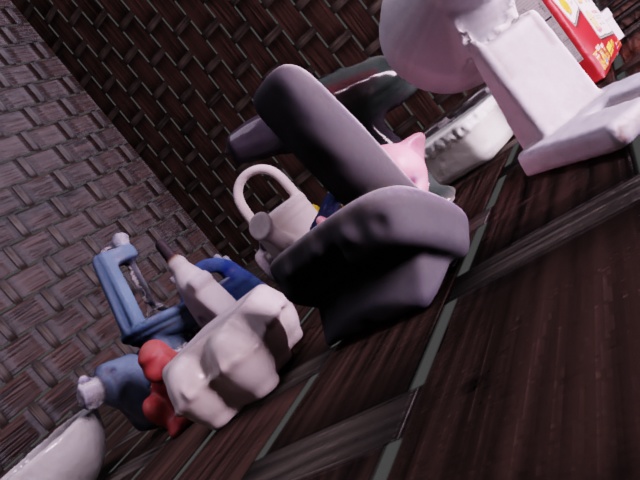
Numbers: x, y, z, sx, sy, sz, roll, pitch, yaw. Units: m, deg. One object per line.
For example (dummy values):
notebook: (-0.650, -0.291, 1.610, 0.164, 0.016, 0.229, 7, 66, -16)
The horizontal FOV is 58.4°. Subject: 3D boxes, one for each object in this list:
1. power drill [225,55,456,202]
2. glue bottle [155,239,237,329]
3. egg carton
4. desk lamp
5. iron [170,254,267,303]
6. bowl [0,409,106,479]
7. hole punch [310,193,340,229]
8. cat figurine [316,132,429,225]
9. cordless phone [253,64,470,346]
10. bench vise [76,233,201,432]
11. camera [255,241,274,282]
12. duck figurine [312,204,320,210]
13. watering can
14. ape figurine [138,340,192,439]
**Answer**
power drill: (0.042, -0.093, 0.637, 0.230, 0.208, 0.075, -40, 5, -14)
glue bottle: (-0.133, 0.068, 0.668, 0.037, 0.173, 0.078, -42, 6, -35)
egg carton: (-0.075, 0.102, 0.523, 0.107, 0.069, 0.150, -38, 5, 15)
desk lamp: (0.149, -0.164, 0.450, 0.118, 0.213, 0.203, -40, 5, -9)
iron: (-0.184, 0.088, 1.081, 0.118, 0.141, 0.258, -37, 5, 19)
bowl: (-0.305, 0.272, 0.654, 0.167, 0.075, 0.167, -39, 5, 4)
hole punch: (0.007, 0.003, 0.720, 0.101, 0.091, 0.109, -38, 5, 12)
cat figurine: (0.053, -0.031, 0.506, 0.127, 0.118, 0.067, -37, 5, 27)
cordless phone: (0.004, -0.027, 0.426, 0.147, 0.185, 0.094, -35, 6, 40)
bench vise: (-0.213, 0.100, 0.689, 0.121, 0.220, 0.208, -37, 5, 24)
camera: (-0.074, 0.005, 1.280, 0.143, 0.101, 0.137, -38, 5, 8)
duck figurine: (0.002, -0.037, 1.185, 0.077, 0.086, 0.105, -35, 6, 42)
watering can: (-0.055, -0.029, 0.872, 0.101, 0.194, 0.173, -39, 5, -4)
ape figurine: (-0.155, 0.145, 0.596, 0.077, 0.092, 0.076, -37, 5, 17)
